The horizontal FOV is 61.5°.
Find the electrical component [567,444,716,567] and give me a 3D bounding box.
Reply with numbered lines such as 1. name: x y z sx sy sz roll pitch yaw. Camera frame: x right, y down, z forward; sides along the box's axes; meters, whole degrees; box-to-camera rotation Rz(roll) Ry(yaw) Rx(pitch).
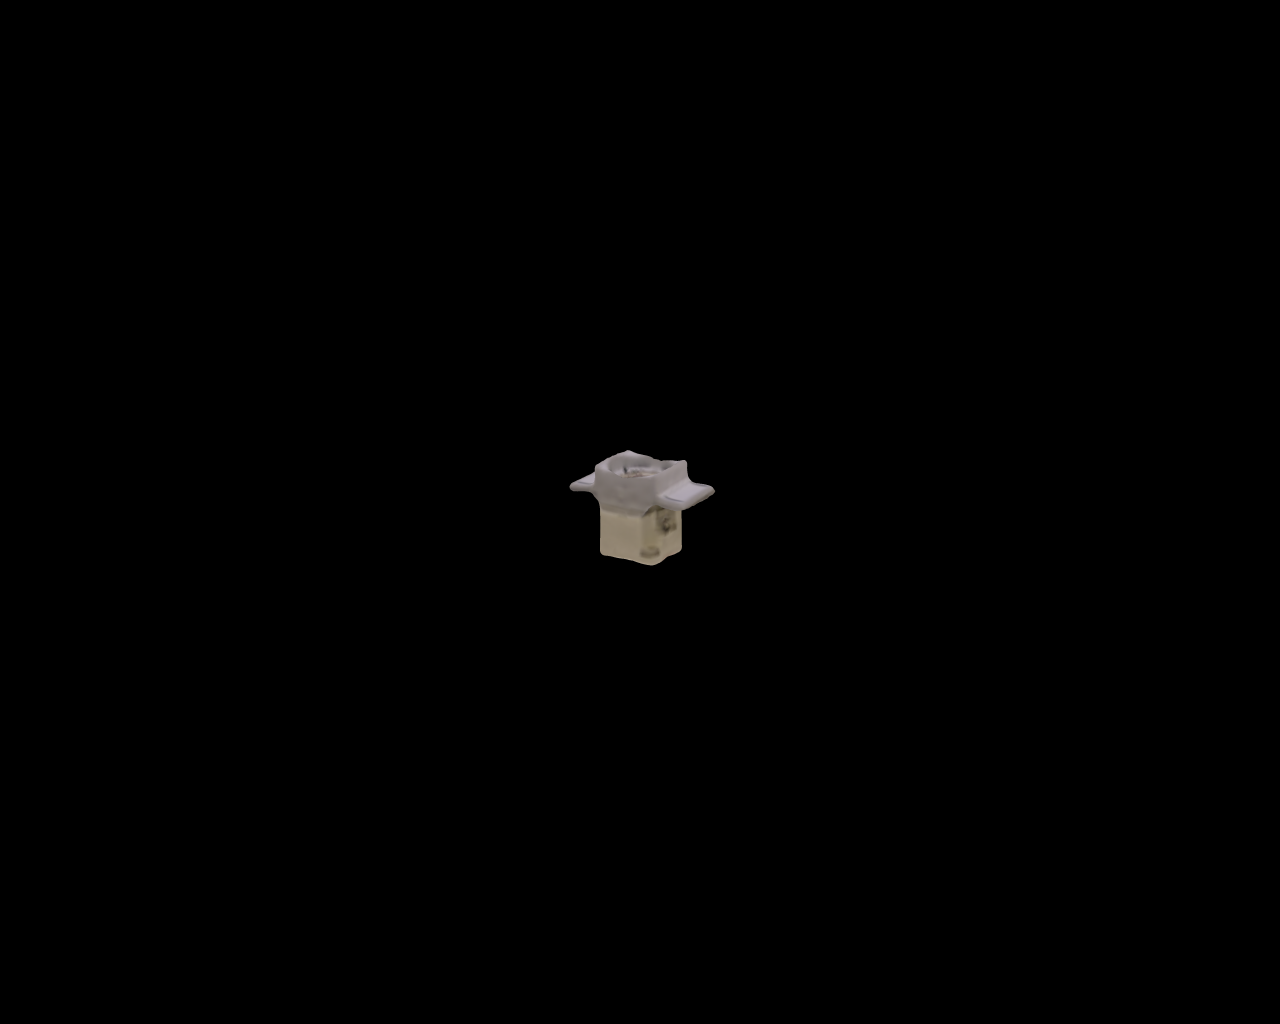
1. electrical component: 0.001 -0.003 0.650 0.081 0.063 0.042 12 23 31
